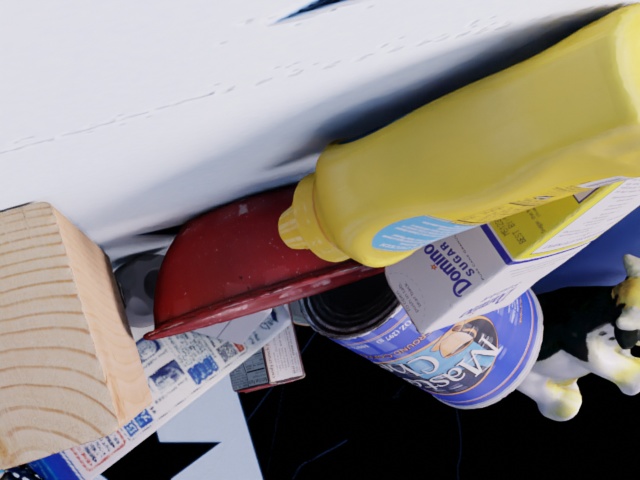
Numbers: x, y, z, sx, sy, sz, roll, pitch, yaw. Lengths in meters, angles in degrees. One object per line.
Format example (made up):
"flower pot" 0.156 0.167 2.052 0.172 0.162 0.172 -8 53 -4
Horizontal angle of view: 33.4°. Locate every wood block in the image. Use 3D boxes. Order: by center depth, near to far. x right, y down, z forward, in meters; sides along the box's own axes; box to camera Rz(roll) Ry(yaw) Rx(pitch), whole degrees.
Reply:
"wood block" -0.136 0.050 0.483 0.090 0.091 0.206 -16 176 -7

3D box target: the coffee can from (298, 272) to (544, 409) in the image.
"coffee can" 0.068 0.042 0.709 0.103 0.103 0.140 -20 143 35

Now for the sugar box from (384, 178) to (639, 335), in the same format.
"sugar box" 0.117 -0.025 0.499 0.176 0.048 0.093 -40 162 35

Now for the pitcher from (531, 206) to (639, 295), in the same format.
"pitcher" 0.202 -0.015 0.789 0.243 0.145 0.149 -27 -158 46

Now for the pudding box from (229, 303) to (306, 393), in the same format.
"pudding box" -0.056 0.072 0.924 0.039 0.113 0.090 -11 173 -27

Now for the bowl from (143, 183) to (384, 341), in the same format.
"bowl" -0.026 0.006 0.585 0.162 0.055 0.162 -17 176 -1

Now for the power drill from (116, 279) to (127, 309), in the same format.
"power drill" -0.215 0.070 0.673 0.184 0.057 0.188 -18 174 -15

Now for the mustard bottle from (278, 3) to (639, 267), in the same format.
"mustard bottle" 0.056 -0.030 0.424 0.192 0.058 0.096 -21 174 39
